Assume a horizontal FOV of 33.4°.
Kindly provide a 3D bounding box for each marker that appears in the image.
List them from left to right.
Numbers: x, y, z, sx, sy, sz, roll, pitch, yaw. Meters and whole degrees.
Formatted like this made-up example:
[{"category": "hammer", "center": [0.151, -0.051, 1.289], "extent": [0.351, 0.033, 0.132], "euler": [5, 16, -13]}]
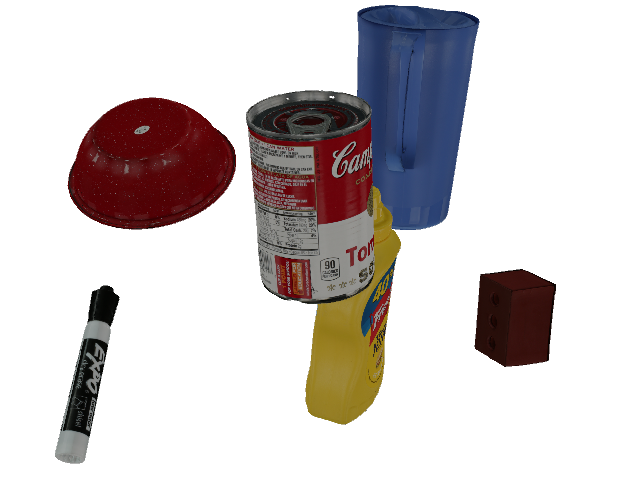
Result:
[{"category": "marker", "center": [-0.150, 0.084, 0.692], "extent": [0.020, 0.121, 0.020], "euler": [5, -31, 3]}]

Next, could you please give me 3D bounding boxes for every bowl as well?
[{"category": "bowl", "center": [-0.162, -0.084, 0.997], "extent": [0.162, 0.162, 0.055], "euler": [-3, -45, 3]}]

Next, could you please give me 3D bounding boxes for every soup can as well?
[{"category": "soup can", "center": [-0.004, -0.024, 0.594], "extent": [0.068, 0.102, 0.068], "euler": [-2, 27, 1]}]

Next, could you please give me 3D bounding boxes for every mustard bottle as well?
[{"category": "mustard bottle", "center": [0.027, 0.042, 0.820], "extent": [0.058, 0.192, 0.096], "euler": [16, 36, 15]}]

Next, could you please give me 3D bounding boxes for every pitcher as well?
[{"category": "pitcher", "center": [0.098, -0.136, 1.200], "extent": [0.149, 0.243, 0.145], "euler": [-11, 26, -30]}]

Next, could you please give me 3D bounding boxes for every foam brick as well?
[{"category": "foam brick", "center": [0.181, 0.072, 0.998], "extent": [0.051, 0.078, 0.053], "euler": [-7, 18, -26]}]
